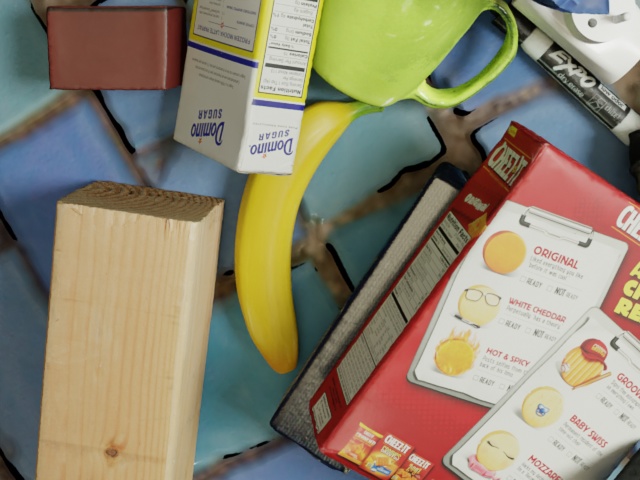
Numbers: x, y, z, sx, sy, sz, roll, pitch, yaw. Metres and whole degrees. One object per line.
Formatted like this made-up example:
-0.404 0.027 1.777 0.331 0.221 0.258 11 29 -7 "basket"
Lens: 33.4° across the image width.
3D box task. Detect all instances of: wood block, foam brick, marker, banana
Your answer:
-0.125 0.073 0.699 0.091 0.090 0.206 9 103 4 "wood block"
-0.127 -0.122 0.676 0.078 0.053 0.051 1 102 8 "foam brick"
0.153 -0.105 0.661 0.121 0.020 0.020 42 104 -2 "marker"
-0.021 -0.009 0.695 0.069 0.037 0.198 20 104 3 "banana"

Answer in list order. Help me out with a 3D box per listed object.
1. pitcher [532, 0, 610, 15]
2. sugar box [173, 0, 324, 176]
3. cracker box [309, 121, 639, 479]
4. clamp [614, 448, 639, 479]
0.152 -0.249 0.534 0.243 0.149 0.145 -44 49 11 "pitcher"
-0.039 -0.135 0.642 0.048 0.093 0.176 -1 108 -33 "sugar box"
0.119 0.064 0.625 0.164 0.072 0.214 31 102 -17 "cracker box"
0.205 0.143 0.645 0.039 0.171 0.120 25 94 25 "clamp"
